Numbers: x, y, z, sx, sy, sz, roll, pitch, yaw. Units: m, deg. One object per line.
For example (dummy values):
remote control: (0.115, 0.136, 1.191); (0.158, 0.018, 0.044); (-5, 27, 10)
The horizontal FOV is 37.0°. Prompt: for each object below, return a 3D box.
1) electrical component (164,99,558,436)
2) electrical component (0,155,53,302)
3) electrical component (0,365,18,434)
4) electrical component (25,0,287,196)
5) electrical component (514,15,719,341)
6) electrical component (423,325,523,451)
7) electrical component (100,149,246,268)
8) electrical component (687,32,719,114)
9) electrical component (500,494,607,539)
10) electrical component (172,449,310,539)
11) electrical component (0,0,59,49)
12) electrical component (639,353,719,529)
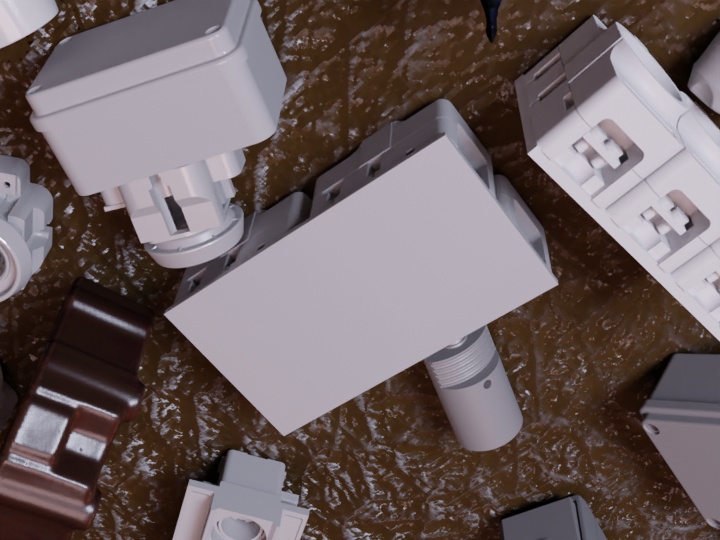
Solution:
electrical component: (0.000, 0.000, 0.602); (0.186, 0.060, 0.105); (-31, 115, 21)
electrical component: (-0.208, -0.017, 0.606); (0.058, 0.057, 0.078); (10, 122, -3)
electrical component: (-0.269, 0.099, 0.627); (0.062, 0.150, 0.089); (-25, 117, 19)
electrical component: (-0.100, -0.092, 0.540); (0.113, 0.078, 0.057); (-15, 123, 13)
electrical component: (0.154, -0.049, 0.544); (0.150, 0.089, 0.062); (40, 116, -20)
electrical component: (0.066, 0.065, 0.649); (0.043, 0.043, 0.081); (-17, 120, 13)
electrical component: (-0.097, -0.038, 0.586); (0.078, 0.058, 0.057); (-12, 118, 10)
electrical component: (0.196, -0.106, 0.533); (0.043, 0.043, 0.062); (26, 119, -12)
electrical component: (0.129, 0.201, 0.699); (0.062, 0.096, 0.061); (-23, 117, 17)
electrical component: (-0.086, 0.185, 0.722); (0.079, 0.063, 0.121); (16, 122, -6)
electrical component: (-0.203, -0.146, 0.532); (0.079, 0.044, 0.077); (-19, 119, 15)
electrical component: (0.238, 0.104, 0.627); (0.109, 0.056, 0.108); (-4, 131, 50)
